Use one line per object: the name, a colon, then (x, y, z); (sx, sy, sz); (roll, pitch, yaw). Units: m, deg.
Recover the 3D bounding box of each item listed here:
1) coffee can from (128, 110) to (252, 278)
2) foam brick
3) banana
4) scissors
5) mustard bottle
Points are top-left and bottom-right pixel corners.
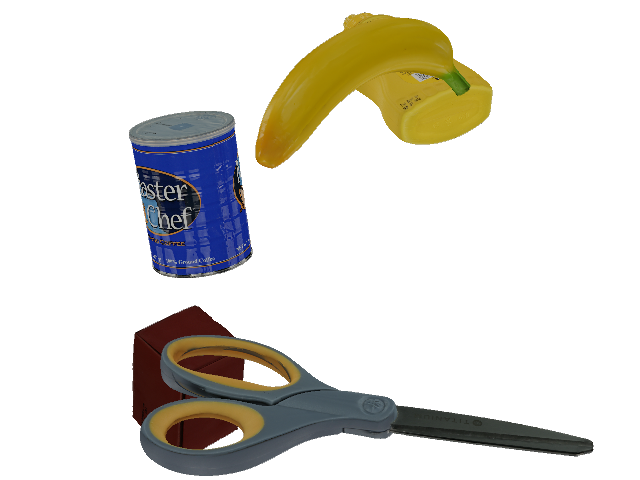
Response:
coffee can: (-0.126, -0.047, 1.051); (0.103, 0.140, 0.103); (-6, 21, 2)
foam brick: (-0.086, 0.092, 0.693); (0.051, 0.078, 0.053); (-24, 47, -37)
banana: (0.028, -0.109, 0.716); (0.197, 0.069, 0.037); (-24, 2, -34)
scissors: (0.009, 0.086, 0.468); (0.202, 0.016, 0.096); (15, 34, 22)
mustard bottle: (0.072, -0.164, 1.005); (0.096, 0.058, 0.192); (-20, 44, -18)
